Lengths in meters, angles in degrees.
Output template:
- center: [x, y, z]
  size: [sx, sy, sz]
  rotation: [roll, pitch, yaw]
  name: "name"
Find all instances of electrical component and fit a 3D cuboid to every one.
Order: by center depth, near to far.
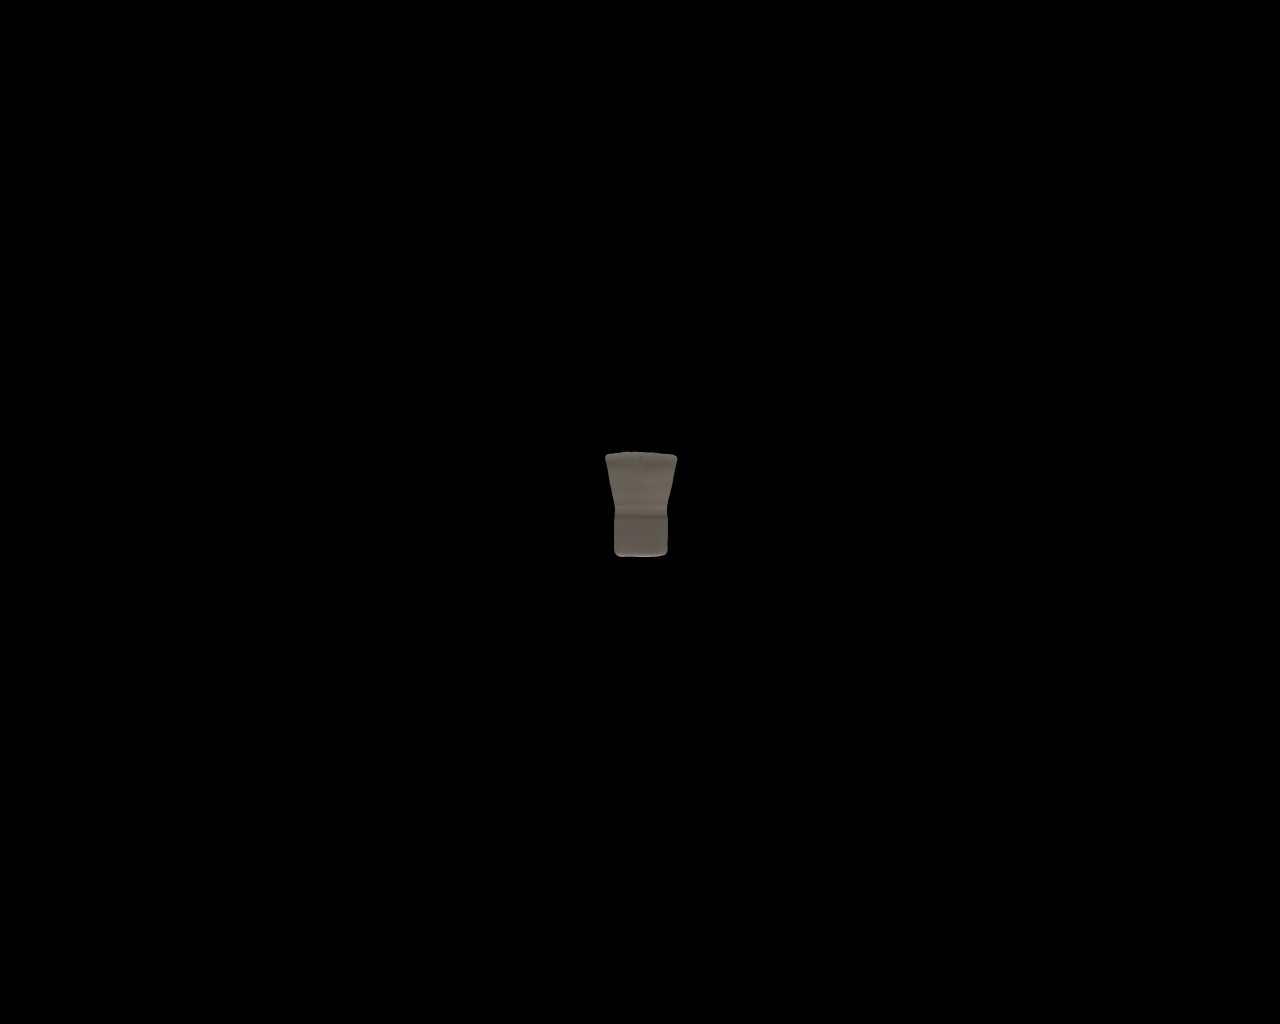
- center: [0.001, -0.003, 0.650]
  size: [0.044, 0.065, 0.044]
  rotation: [0, 0, 0]
  name: "electrical component"
